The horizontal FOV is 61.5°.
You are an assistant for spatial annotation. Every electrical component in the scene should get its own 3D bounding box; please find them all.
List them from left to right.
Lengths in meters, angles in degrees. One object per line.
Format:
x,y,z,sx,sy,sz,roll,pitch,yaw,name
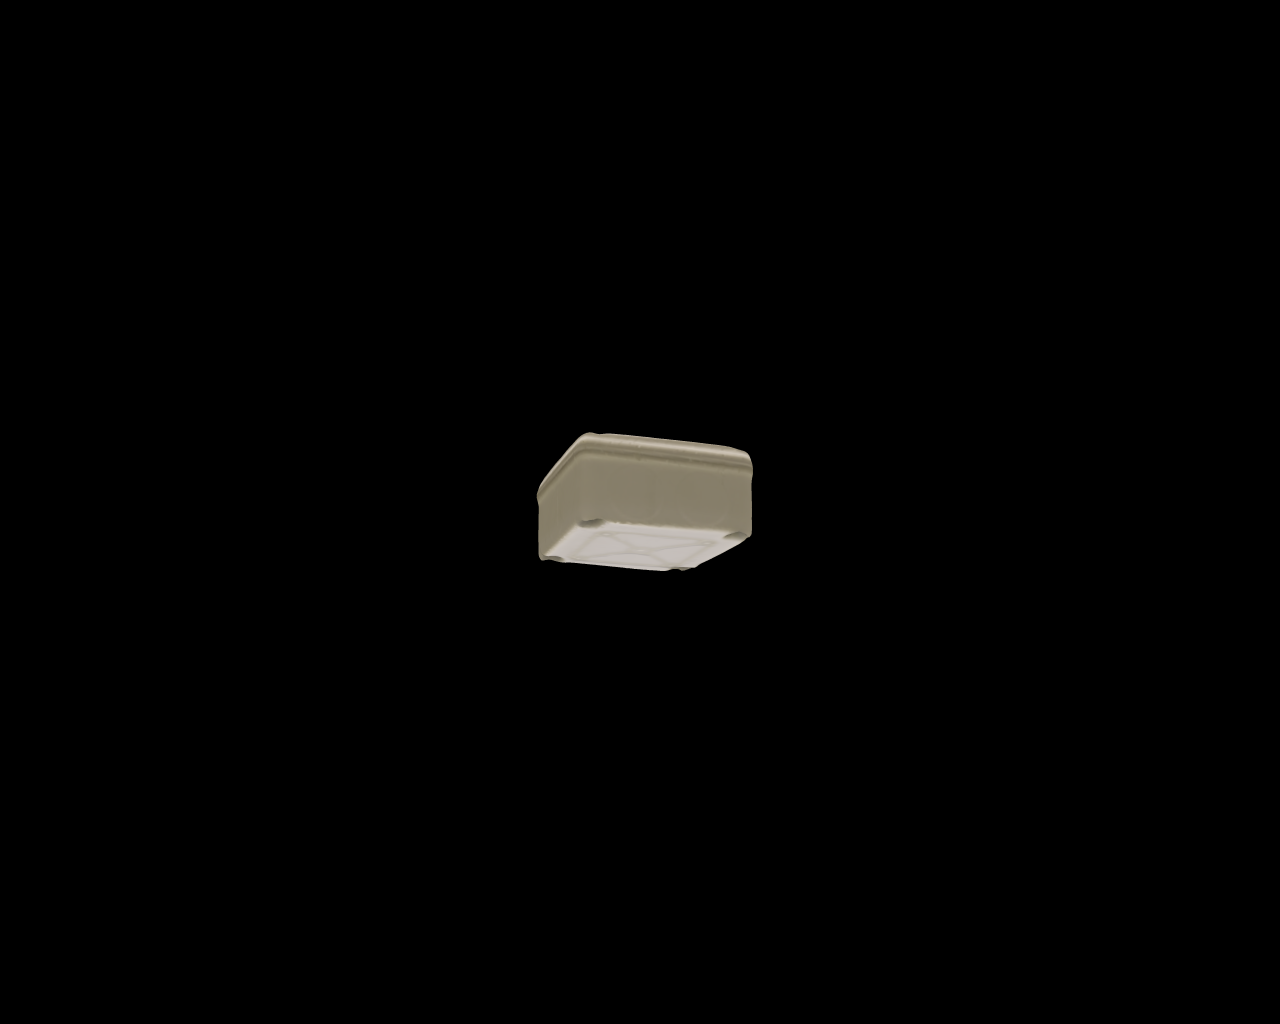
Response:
0.001,-0.003,0.650,0.109,0.056,0.108,6,-17,-19,electrical component
